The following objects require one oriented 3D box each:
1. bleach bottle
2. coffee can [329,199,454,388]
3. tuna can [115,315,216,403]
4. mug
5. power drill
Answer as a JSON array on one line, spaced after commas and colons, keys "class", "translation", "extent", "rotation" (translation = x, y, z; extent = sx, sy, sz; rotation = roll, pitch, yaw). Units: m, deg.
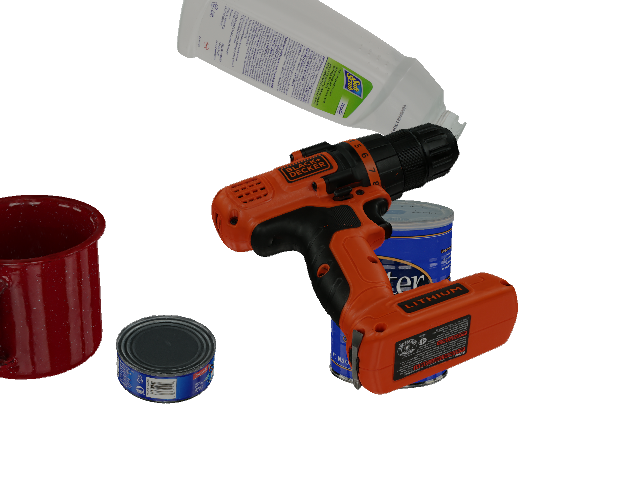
[{"class": "bleach bottle", "translation": [0.003, -0.143, 0.891], "extent": [0.251, 0.068, 0.103], "rotation": [31, -35, 7]}, {"class": "coffee can", "translation": [0.059, 0.042, 0.905], "extent": [0.103, 0.140, 0.103], "rotation": [1, 12, 0]}, {"class": "tuna can", "translation": [-0.134, 0.103, 0.926], "extent": [0.086, 0.034, 0.086], "rotation": [5, 31, -3]}, {"class": "mug", "translation": [-0.173, 0.033, 0.618], "extent": [0.093, 0.081, 0.117], "rotation": [4, 26, 5]}, {"class": "power drill", "translation": [0.044, 0.001, 0.688], "extent": [0.184, 0.057, 0.188], "rotation": [-21, 45, -17]}]
